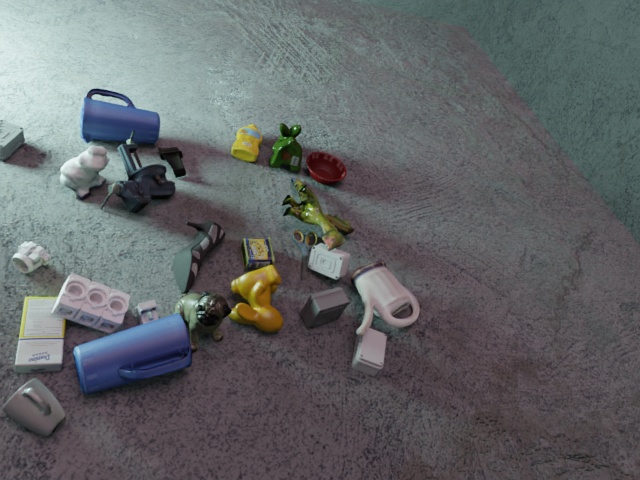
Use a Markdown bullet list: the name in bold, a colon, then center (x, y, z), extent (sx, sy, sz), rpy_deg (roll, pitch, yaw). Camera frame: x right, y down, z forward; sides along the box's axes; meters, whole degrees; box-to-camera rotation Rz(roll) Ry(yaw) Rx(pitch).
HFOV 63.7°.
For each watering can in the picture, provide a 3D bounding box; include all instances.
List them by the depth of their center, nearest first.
- **watering can**: center (0.172, 0.171, 1.541), extent (0.348, 0.102, 0.228), rpy_deg (-4, 49, -50)

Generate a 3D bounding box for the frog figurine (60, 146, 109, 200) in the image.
- **frog figurine**: center (-0.686, -0.216, 1.500), extent (0.124, 0.156, 0.139), rpy_deg (42, 45, 18)

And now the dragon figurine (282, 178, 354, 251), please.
- **dragon figurine**: center (0.005, -0.087, 1.731), extent (0.241, 0.121, 0.418), rpy_deg (33, 20, -18)
